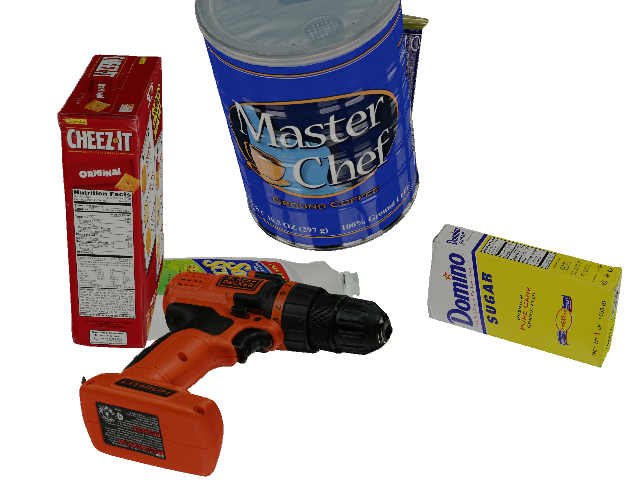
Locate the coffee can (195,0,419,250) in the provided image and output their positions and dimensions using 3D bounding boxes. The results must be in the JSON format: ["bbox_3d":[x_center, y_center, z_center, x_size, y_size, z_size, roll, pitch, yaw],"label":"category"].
[{"bbox_3d":[-0.002,-0.078,0.573,0.103,0.102,0.140,0,-41,10],"label":"coffee can"}]

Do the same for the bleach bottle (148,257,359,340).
[{"bbox_3d":[-0.084,0.055,1.185,0.250,0.068,0.102,-5,35,-5],"label":"bleach bottle"}]

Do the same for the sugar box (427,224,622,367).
[{"bbox_3d":[0.191,0.051,1.017,0.176,0.093,0.048,13,33,21],"label":"sugar box"}]

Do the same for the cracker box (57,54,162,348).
[{"bbox_3d":[-0.180,-0.037,0.938,0.072,0.214,0.164,2,26,-3],"label":"cracker box"}]

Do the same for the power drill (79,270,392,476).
[{"bbox_3d":[-0.062,0.085,0.748,0.185,0.057,0.187,5,27,26],"label":"power drill"}]

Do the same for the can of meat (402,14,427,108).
[{"bbox_3d":[0.031,-0.124,0.773,0.057,0.084,0.102,-1,16,-23],"label":"can of meat"}]
